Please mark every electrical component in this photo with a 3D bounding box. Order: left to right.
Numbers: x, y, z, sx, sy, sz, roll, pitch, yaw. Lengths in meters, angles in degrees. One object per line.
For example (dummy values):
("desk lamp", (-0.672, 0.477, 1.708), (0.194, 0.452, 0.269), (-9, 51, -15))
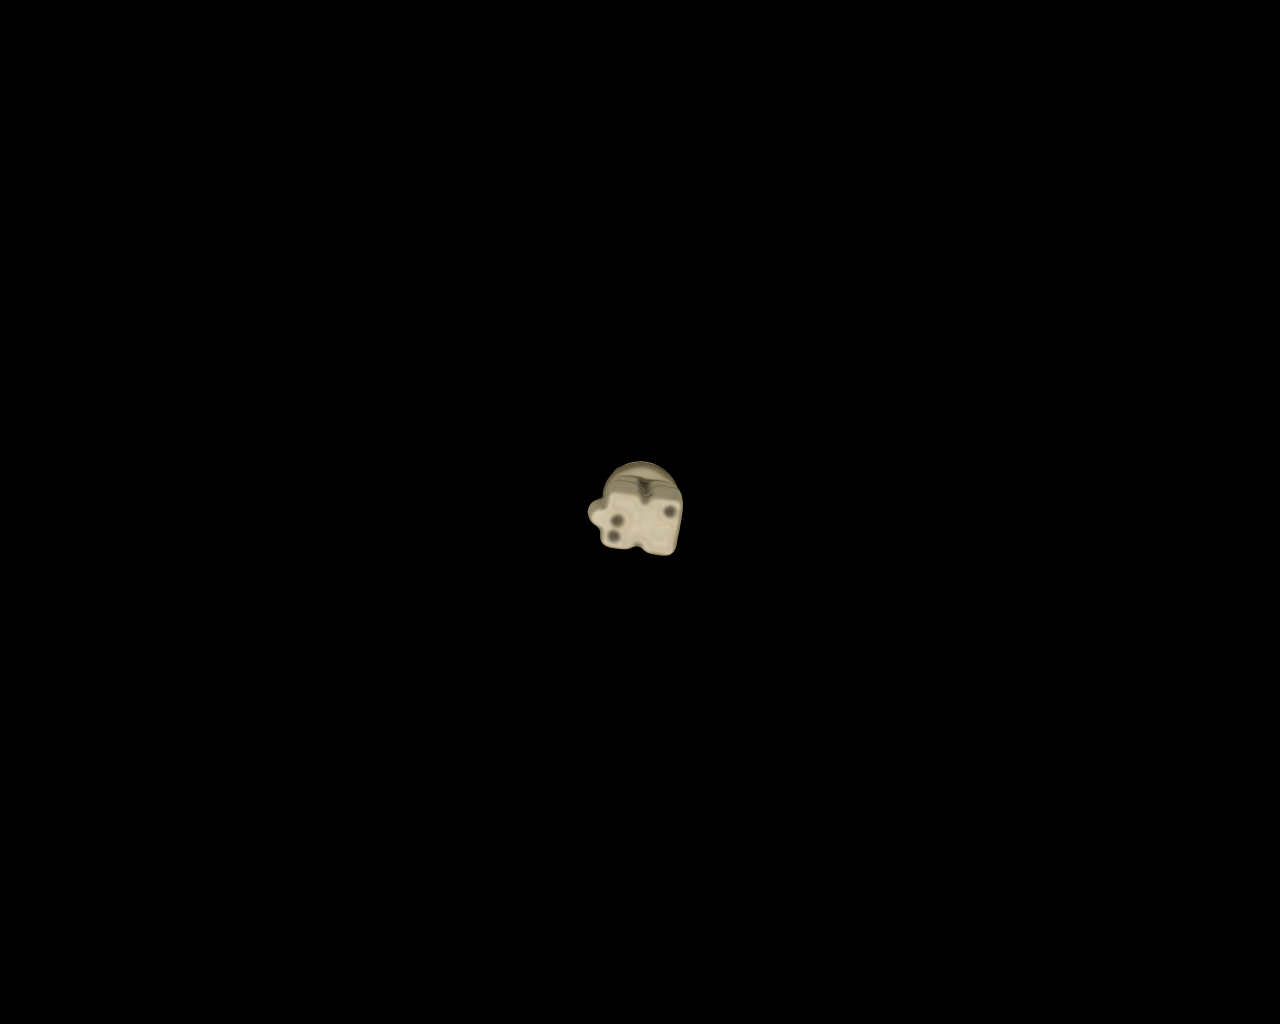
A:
("electrical component", (0.001, -0.003, 0.650), (0.066, 0.048, 0.055), (10, 20, -3))
